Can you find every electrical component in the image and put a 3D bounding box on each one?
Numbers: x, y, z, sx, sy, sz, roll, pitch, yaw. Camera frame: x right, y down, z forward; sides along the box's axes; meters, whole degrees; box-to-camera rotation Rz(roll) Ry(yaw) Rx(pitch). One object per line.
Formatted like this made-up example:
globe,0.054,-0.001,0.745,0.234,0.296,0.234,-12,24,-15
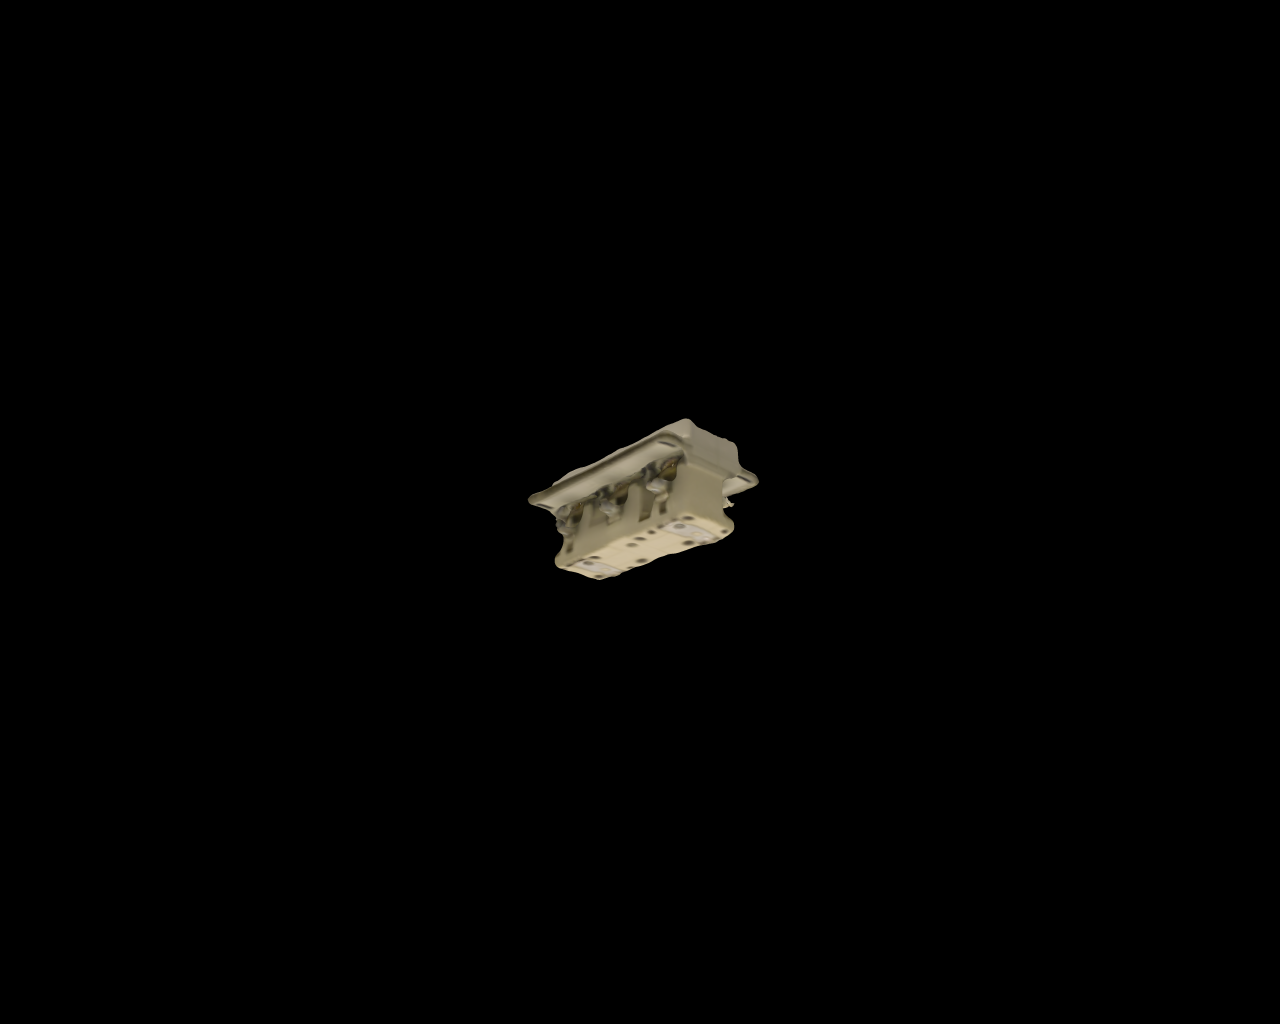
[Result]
electrical component,0.001,-0.003,0.650,0.079,0.063,0.121,21,-31,-40
